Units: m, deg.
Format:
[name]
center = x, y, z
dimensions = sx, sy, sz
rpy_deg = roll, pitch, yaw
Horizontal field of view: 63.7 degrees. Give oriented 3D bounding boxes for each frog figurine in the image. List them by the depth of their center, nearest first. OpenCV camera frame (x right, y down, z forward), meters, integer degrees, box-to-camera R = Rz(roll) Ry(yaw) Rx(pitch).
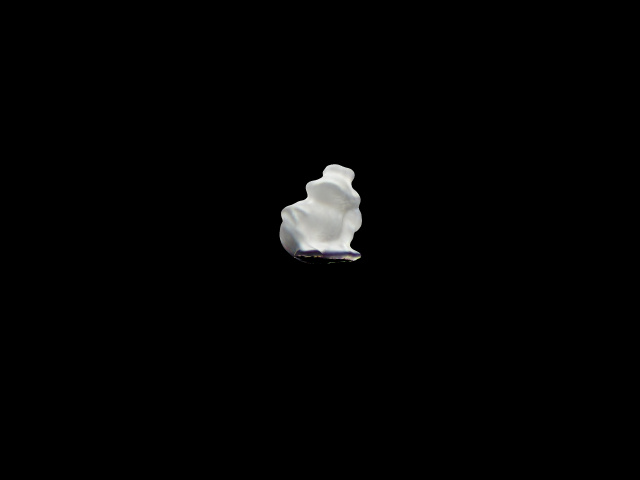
[frog figurine]
center = 0.003, -0.043, 0.850
dimensions = 0.137, 0.161, 0.121
rpy_deg = 2, -13, -7
